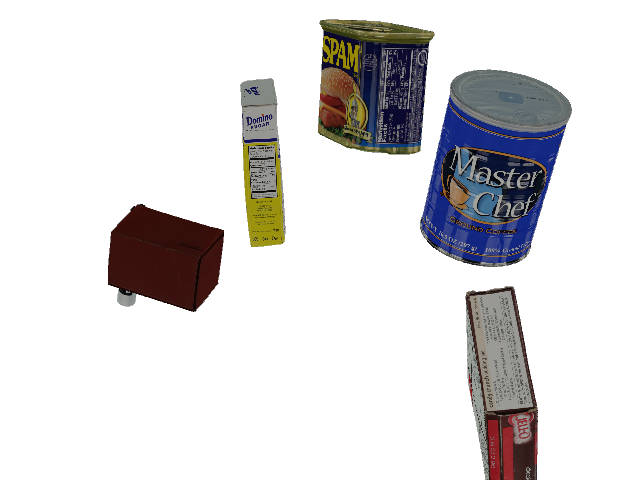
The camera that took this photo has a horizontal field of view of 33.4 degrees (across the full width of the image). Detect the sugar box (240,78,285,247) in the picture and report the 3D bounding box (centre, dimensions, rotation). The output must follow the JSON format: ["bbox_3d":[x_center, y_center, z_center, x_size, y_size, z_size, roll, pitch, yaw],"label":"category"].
[{"bbox_3d":[-0.069,-0.091,1.244,0.048,0.176,0.093,-6,26,-3],"label":"sugar box"}]

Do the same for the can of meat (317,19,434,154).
[{"bbox_3d":[0.036,-0.111,0.764,0.057,0.084,0.102,-3,17,-21],"label":"can of meat"}]

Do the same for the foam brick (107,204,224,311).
[{"bbox_3d":[-0.123,0.014,0.850,0.078,0.051,0.053,17,30,11],"label":"foam brick"}]

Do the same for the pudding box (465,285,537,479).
[{"bbox_3d":[0.125,0.102,0.740,0.039,0.090,0.113,-6,43,3],"label":"pudding box"}]

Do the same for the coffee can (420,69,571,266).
[{"bbox_3d":[0.150,-0.063,0.927,0.102,0.140,0.103,6,33,-4],"label":"coffee can"}]

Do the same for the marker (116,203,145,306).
[{"bbox_3d":[-0.186,0.015,1.062,0.020,0.121,0.020,11,35,-8],"label":"marker"}]
